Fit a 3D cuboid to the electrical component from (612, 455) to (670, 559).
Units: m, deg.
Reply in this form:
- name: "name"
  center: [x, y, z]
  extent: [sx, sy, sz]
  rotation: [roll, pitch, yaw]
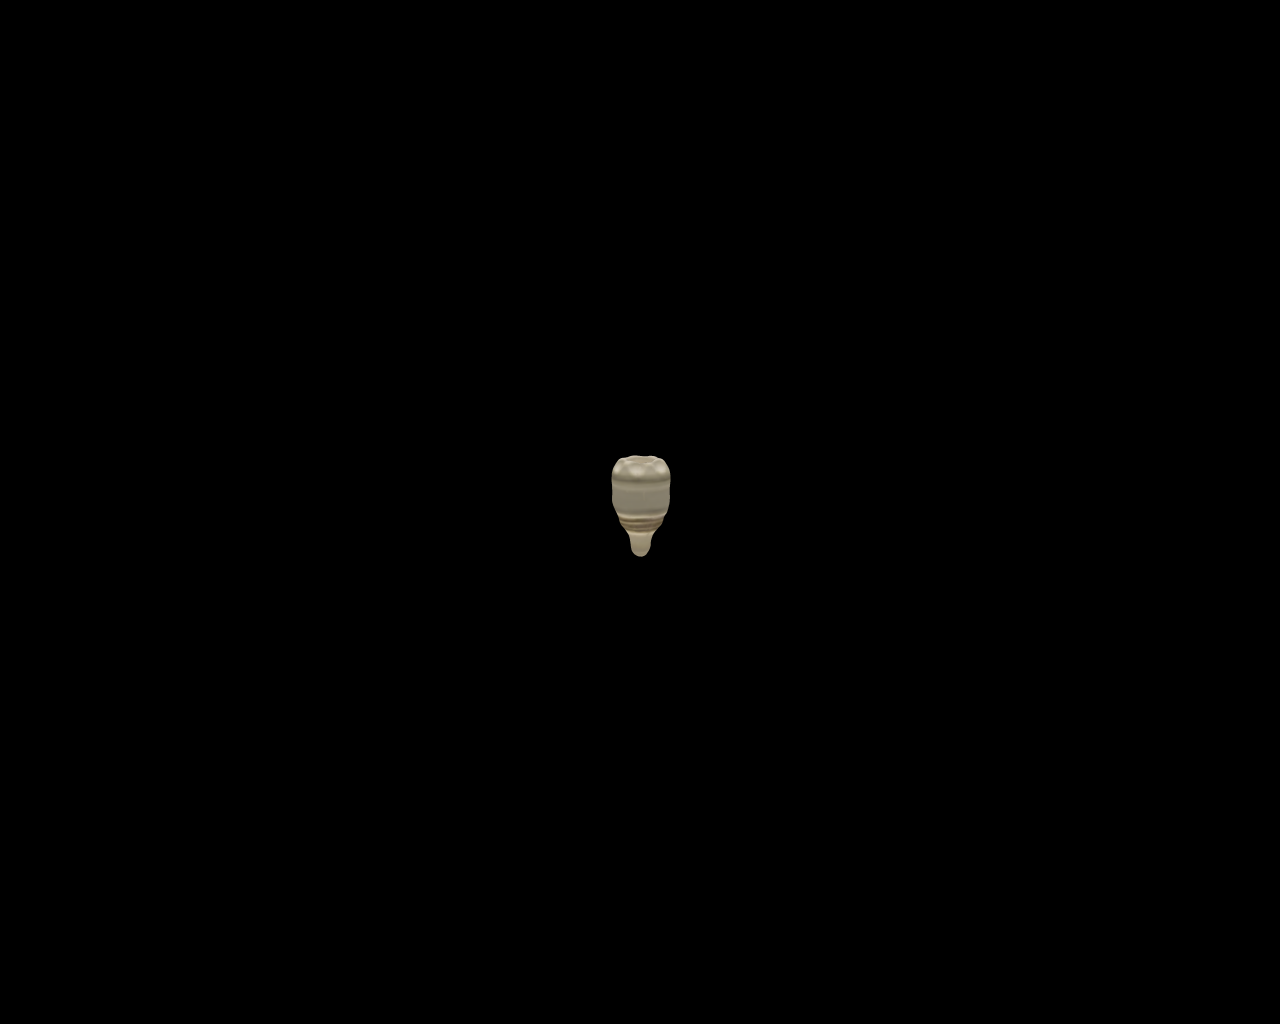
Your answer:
- name: "electrical component"
  center: [0.001, -0.003, 0.650]
  extent: [0.035, 0.061, 0.035]
  rotation: [0, 11, 0]
